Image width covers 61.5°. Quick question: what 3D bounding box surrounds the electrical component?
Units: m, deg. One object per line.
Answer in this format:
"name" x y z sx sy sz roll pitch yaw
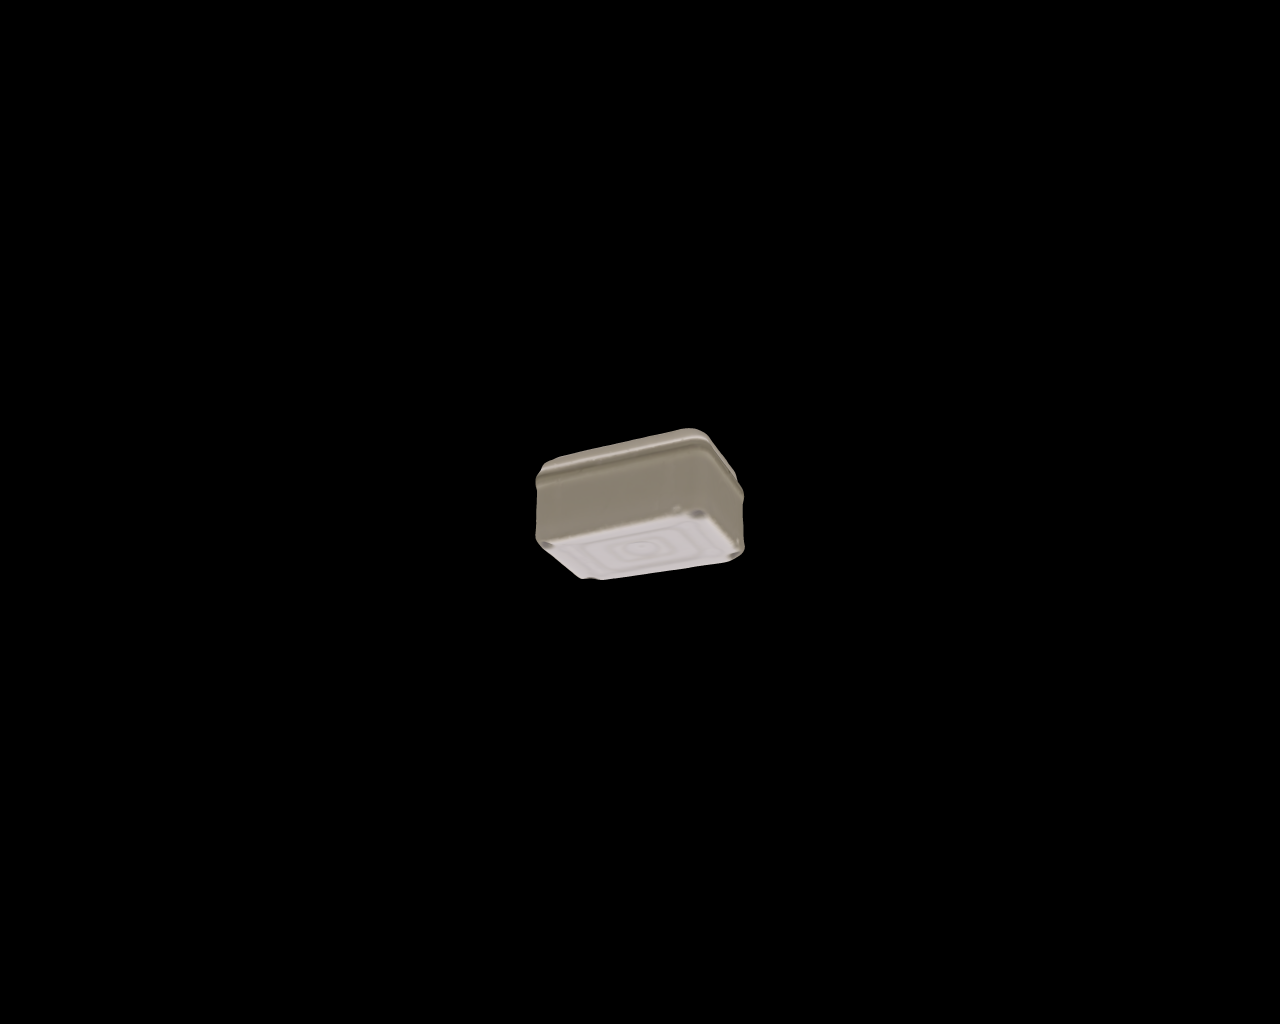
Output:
"electrical component" 0.001 -0.003 0.650 0.113 0.057 0.078 -10 -28 20
